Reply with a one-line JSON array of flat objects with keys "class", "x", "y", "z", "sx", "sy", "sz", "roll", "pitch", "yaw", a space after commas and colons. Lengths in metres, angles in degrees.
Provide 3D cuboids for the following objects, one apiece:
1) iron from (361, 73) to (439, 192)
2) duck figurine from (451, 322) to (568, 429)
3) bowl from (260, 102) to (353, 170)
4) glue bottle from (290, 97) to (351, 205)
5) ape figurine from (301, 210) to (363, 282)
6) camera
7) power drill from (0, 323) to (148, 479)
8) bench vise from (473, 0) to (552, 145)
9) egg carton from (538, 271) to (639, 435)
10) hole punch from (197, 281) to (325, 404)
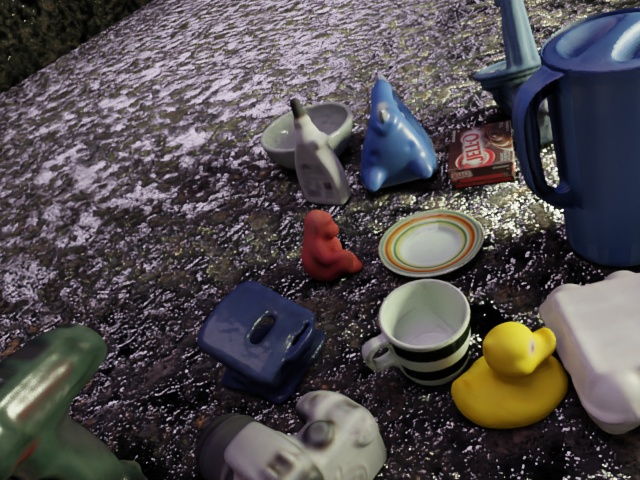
[{"class": "iron", "x": 0.106, "y": -0.186, "z": 0.892, "sx": 0.118, "sy": 0.142, "sz": 0.258, "roll": -13, "pitch": 35, "yaw": 11}, {"class": "duck figurine", "x": 0.164, "y": 0.112, "z": 0.505, "sx": 0.104, "sy": 0.086, "sz": 0.077, "roll": -20, "pitch": 35, "yaw": 1}, {"class": "bowl", "x": -0.014, "y": -0.168, "z": 0.988, "sx": 0.167, "sy": 0.075, "sz": 0.167, "roll": -14, "pitch": 35, "yaw": 10}, {"class": "glue bottle", "x": -0.010, "y": -0.131, "z": 0.848, "sx": 0.077, "sy": 0.173, "sz": 0.037, "roll": 8, "pitch": 44, "yaw": 35}, {"class": "ape figurine", "x": 0.007, "y": 0.003, "z": 0.730, "sx": 0.076, "sy": 0.092, "sz": 0.077, "roll": -15, "pitch": 35, "yaw": 9}, {"class": "camera", "x": -0.038, "y": 0.186, "z": 0.495, "sx": 0.136, "sy": 0.101, "sz": 0.143, "roll": 17, "pitch": 49, "yaw": 42}, {"class": "power drill", "x": -0.242, "y": 0.196, "z": 0.491, "sx": 0.075, "sy": 0.209, "sz": 0.230, "roll": -5, "pitch": 38, "yaw": 22}, {"class": "bench vise", "x": 0.300, "y": -0.259, "z": 0.821, "sx": 0.121, "sy": 0.220, "sz": 0.206, "roll": -26, "pitch": 35, "yaw": -8}, {"class": "egg carton", "x": 0.261, "y": 0.093, "z": 0.496, "sx": 0.107, "sy": 0.069, "sz": 0.150, "roll": -15, "pitch": 35, "yaw": 8}, {"class": "hole punch", "x": -0.061, "y": 0.106, "z": 0.624, "sx": 0.100, "sy": 0.091, "sz": 0.109, "roll": 6, "pitch": 43, "yaw": 34}]
